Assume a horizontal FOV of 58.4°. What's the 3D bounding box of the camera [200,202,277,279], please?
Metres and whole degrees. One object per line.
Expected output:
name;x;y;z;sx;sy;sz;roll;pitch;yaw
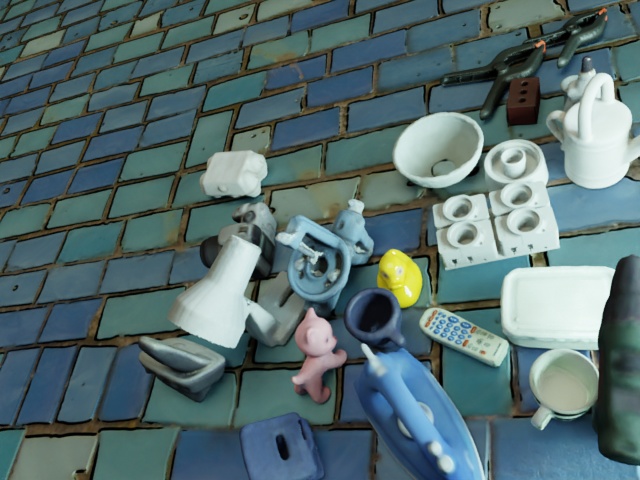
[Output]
camera;-0.167;0.000;1.131;0.136;0.101;0.143;-9;54;20

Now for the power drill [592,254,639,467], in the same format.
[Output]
power drill;0.369;0.162;0.691;0.075;0.209;0.230;1;58;26

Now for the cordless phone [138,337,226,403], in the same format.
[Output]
cordless phone;-0.263;0.193;0.983;0.147;0.186;0.094;12;63;32

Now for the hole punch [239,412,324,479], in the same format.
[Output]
hole punch;-0.058;0.317;0.860;0.101;0.091;0.108;-29;50;4

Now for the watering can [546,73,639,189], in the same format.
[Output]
watering can;0.446;-0.178;0.906;0.172;0.195;0.101;4;59;28

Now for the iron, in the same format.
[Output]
iron;0.136;0.252;0.781;0.118;0.142;0.257;-36;49;-2

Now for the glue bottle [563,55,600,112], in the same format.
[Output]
glue bottle;0.448;-0.241;0.964;0.078;0.174;0.037;3;59;27

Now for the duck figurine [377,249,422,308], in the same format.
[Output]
duck figurine;0.126;0.053;0.964;0.077;0.086;0.104;-17;51;14

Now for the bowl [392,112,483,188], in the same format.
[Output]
bowl;0.225;-0.156;1.073;0.167;0.075;0.167;-12;53;17

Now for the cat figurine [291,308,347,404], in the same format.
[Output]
cat figurine;-0.012;0.181;0.918;0.067;0.118;0.128;10;62;31

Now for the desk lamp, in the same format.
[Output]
desk lamp;-0.129;0.100;0.967;0.117;0.214;0.203;22;69;35

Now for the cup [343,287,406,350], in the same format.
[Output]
cup;0.102;0.141;0.906;0.092;0.095;0.117;-43;50;-8

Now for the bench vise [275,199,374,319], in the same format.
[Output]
bench vise;-0.002;0.004;0.971;0.121;0.220;0.207;-1;57;25

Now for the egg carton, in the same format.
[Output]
egg carton;-0.192;-0.142;1.264;0.150;0.070;0.107;0;57;25
